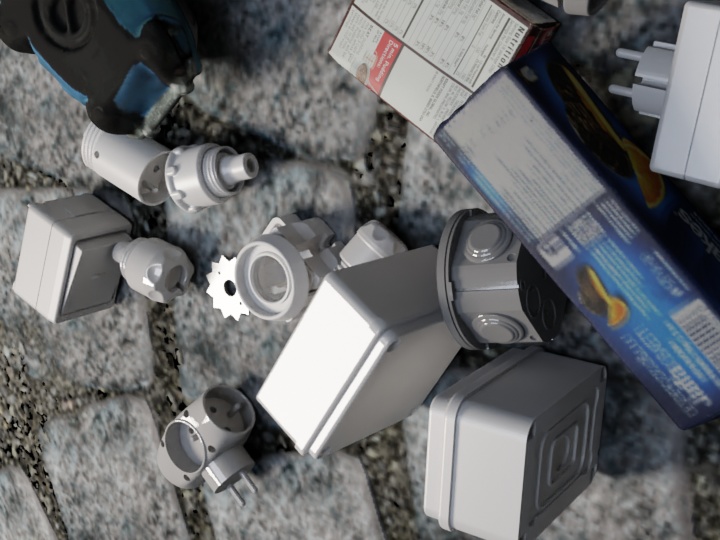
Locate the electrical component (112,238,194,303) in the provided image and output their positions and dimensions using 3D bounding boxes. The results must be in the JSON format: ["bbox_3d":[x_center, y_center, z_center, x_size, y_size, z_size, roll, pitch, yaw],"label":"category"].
[{"bbox_3d":[-0.158,-0.004,0.800,0.062,0.043,0.043,24,115,32],"label":"electrical component"}]

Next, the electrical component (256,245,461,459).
[{"bbox_3d":[0.008,0.047,0.647,0.056,0.109,0.108,45,124,22],"label":"electrical component"}]

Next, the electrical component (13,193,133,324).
[{"bbox_3d":[-0.223,-0.002,0.838,0.061,0.062,0.096,33,119,26],"label":"electrical component"}]

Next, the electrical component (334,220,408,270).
[{"bbox_3d":[0.000,0.000,0.677,0.035,0.035,0.061,44,97,20],"label":"electrical component"}]

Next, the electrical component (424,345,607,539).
[{"bbox_3d":[0.087,0.094,0.596,0.057,0.113,0.078,12,109,31],"label":"electrical component"}]

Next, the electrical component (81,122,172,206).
[{"bbox_3d":[-0.174,-0.084,0.792,0.081,0.043,0.043,31,118,28],"label":"electrical component"}]

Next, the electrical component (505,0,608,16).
[{"bbox_3d":[0.104,-0.162,0.556,0.055,0.048,0.066,31,84,20],"label":"electrical component"}]

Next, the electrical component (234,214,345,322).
[{"bbox_3d":[-0.045,0.001,0.708,0.078,0.057,0.058,49,125,17],"label":"electrical component"}]

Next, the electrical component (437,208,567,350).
[{"bbox_3d":[0.080,0.004,0.601,0.051,0.080,0.080,-4,99,32],"label":"electrical component"}]

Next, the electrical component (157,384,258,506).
[{"bbox_3d":[-0.104,0.138,0.795,0.079,0.044,0.077,51,126,15],"label":"electrical component"}]

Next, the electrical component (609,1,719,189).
[{"bbox_3d":[0.161,-0.092,0.535,0.076,0.047,0.083,20,113,32],"label":"electrical component"}]

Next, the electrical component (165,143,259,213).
[{"bbox_3d":[-0.099,-0.067,0.741,0.062,0.048,0.048,-9,96,31],"label":"electrical component"}]
